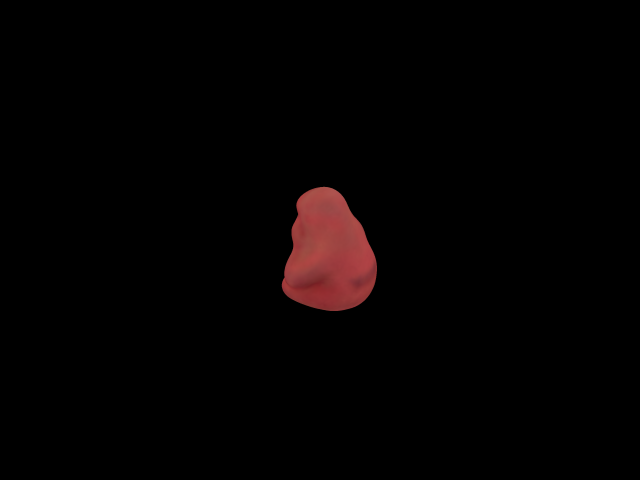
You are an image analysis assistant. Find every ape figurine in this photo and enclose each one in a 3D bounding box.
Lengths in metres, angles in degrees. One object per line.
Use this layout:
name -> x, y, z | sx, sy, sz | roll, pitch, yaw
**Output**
ape figurine -> 0.004, 0.001, 0.400 | 0.076, 0.092, 0.078 | 31, 51, 30
